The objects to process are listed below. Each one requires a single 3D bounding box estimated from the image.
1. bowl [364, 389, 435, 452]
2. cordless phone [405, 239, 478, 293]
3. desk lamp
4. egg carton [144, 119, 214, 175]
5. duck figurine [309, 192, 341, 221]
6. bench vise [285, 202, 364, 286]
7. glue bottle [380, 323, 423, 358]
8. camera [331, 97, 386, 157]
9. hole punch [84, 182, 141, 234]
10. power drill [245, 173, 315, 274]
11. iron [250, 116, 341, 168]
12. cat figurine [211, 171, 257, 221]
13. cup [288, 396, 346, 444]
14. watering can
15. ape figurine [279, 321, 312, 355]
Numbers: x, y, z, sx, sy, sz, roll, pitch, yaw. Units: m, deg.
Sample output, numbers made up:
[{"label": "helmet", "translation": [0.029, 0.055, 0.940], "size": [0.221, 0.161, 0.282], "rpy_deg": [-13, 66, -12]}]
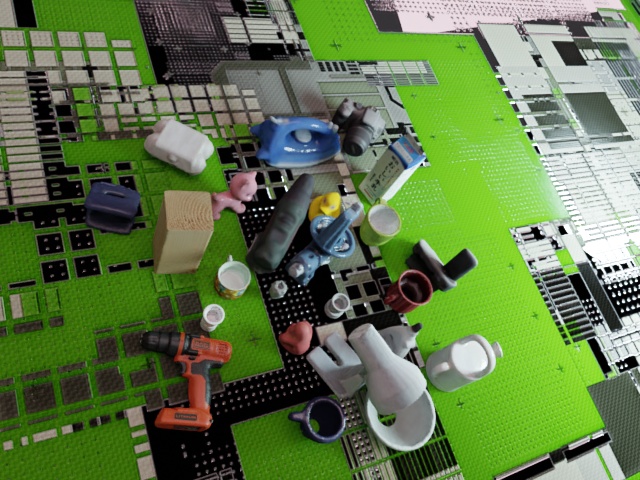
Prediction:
[{"label": "bowl", "translation": [0.162, 0.378, 1.249], "size": [0.168, 0.074, 0.167], "rpy_deg": [10, 60, -18]}, {"label": "cordless phone", "translation": [0.310, 0.044, 1.425], "size": [0.094, 0.185, 0.147], "rpy_deg": [-32, 79, -33]}, {"label": "desk lamp", "translation": [0.096, 0.269, 1.195], "size": [0.203, 0.213, 0.118], "rpy_deg": [48, 56, 7]}, {"label": "egg carton", "translation": [-0.334, -0.220, 1.360], "size": [0.150, 0.069, 0.107], "rpy_deg": [25, 57, -9]}, {"label": "duck figurine", "translation": [0.023, -0.089, 1.433], "size": [0.077, 0.086, 0.105], "rpy_deg": [39, 56, 1]}, {"label": "bench vise", "translation": [0.022, 0.011, 1.298], "size": [0.121, 0.219, 0.207], "rpy_deg": [30, 56, -6]}, {"label": "glue bottle", "translation": [0.184, 0.220, 1.284], "size": [0.037, 0.173, 0.078], "rpy_deg": [-6, 66, -26]}, {"label": "camera", "translation": [0.102, -0.309, 1.575], "size": [0.143, 0.100, 0.137], "rpy_deg": [29, 56, -7]}, {"label": "hole punch", "translation": [-0.444, -0.079, 1.224], "size": [0.109, 0.091, 0.101], "rpy_deg": [13, 59, -17]}, {"label": "power drill", "translation": [-0.093, -0.019, 1.271], "size": [0.076, 0.208, 0.230], "rpy_deg": [27, 56, -7]}, {"label": "iron", "translation": [-0.040, -0.269, 1.469], "size": [0.259, 0.141, 0.118], "rpy_deg": [-4, 65, -25]}, {"label": "cat figurine", "translation": [-0.200, -0.111, 1.330], "size": [0.128, 0.117, 0.067], "rpy_deg": [-21, 73, -31]}, {"label": "cup", "translation": [-0.017, 0.371, 1.163], "size": [0.118, 0.095, 0.091], "rpy_deg": [11, 60, -17]}, {"label": "watering can", "translation": [0.337, 0.272, 1.309], "size": [0.173, 0.193, 0.101], "rpy_deg": [-34, 80, -33]}, {"label": "ape figurine", "translation": [-0.047, 0.205, 1.242], "size": [0.078, 0.092, 0.076], "rpy_deg": [-5, 65, -25]}]
